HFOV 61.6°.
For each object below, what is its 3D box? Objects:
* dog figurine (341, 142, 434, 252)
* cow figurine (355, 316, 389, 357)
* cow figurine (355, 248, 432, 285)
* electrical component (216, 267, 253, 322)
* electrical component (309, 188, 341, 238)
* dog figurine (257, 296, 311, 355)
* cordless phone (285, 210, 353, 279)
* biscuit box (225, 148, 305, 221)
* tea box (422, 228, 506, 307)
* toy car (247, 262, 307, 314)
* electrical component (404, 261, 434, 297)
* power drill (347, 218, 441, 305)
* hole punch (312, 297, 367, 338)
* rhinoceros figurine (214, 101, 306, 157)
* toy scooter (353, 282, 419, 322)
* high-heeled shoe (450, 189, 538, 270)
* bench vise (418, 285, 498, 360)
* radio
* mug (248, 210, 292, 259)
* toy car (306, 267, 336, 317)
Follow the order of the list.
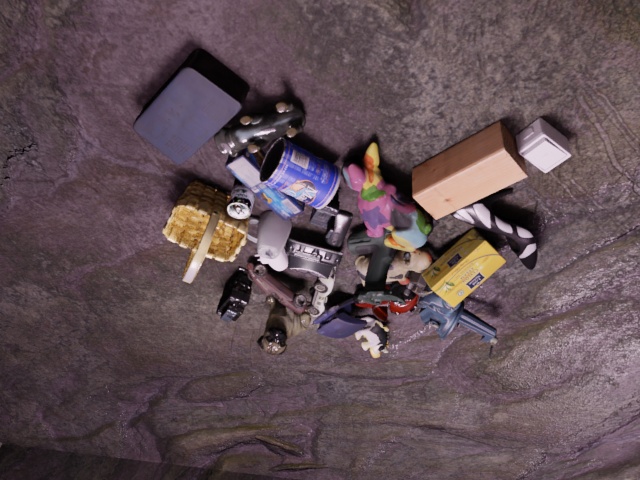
[{"bbox_3d":[0.135,-0.093,1.128,0.192,0.108,0.219,27,155,43],"label":"dog figurine"},{"bbox_3d":[0.172,0.292,1.624,0.098,0.068,0.167,-16,134,19],"label":"cow figurine"},{"bbox_3d":[0.182,0.055,1.337,0.195,0.085,0.127,-10,142,23],"label":"cow figurine"},{"bbox_3d":[-0.237,0.160,1.498,0.058,0.134,0.115,24,135,-16],"label":"electrical component"},{"bbox_3d":[0.010,-0.061,1.207,0.048,0.119,0.074,20,141,-11],"label":"electrical component"},{"bbox_3d":[-0.096,0.266,1.550,0.172,0.191,0.121,35,134,-28],"label":"dog figurine"},{"bbox_3d":[-0.003,-0.005,1.322,0.147,0.089,0.184,16,128,-6],"label":"cordless phone"},{"bbox_3d":[-0.116,-0.130,1.196,0.059,0.063,0.202,-24,130,32],"label":"biscuit box"},{"bbox_3d":[0.340,0.066,1.276,0.098,0.068,0.169,36,105,-29],"label":"tea box"},{"bbox_3d":[-0.121,0.132,1.461,0.202,0.053,0.089,38,162,-9],"label":"toy car"},{"bbox_3d":[0.260,0.097,1.362,0.045,0.102,0.078,29,161,-18],"label":"electrical component"},{"bbox_3d":[0.162,0.042,1.231,0.232,0.207,0.086,-8,159,34],"label":"power drill"},{"bbox_3d":[0.057,0.229,1.514,0.116,0.092,0.142,-14,162,-42],"label":"hole punch"},{"bbox_3d":[-0.123,-0.221,1.066,0.190,0.112,0.073,-19,110,12],"label":"rhinoceros figurine"},{"bbox_3d":[0.191,0.176,1.478,0.184,0.075,0.135,-8,136,24],"label":"toy scooter"},{"bbox_3d":[0.391,-0.007,1.203,0.145,0.086,0.248,-25,113,8],"label":"high-heeled shoe"},{"bbox_3d":[0.371,0.203,1.422,0.241,0.129,0.223,29,146,4],"label":"bench vise"},{"bbox_3d":[-0.261,-0.260,1.071,0.131,0.073,0.229,37,131,-27],"label":"radio"},{"bbox_3d":[-0.127,-0.011,1.301,0.109,0.107,0.080,15,138,-9],"label":"mug"},{"bbox_3d":[0.004,0.136,1.468,0.056,0.073,0.201,13,139,-3],"label":"toy car"}]
